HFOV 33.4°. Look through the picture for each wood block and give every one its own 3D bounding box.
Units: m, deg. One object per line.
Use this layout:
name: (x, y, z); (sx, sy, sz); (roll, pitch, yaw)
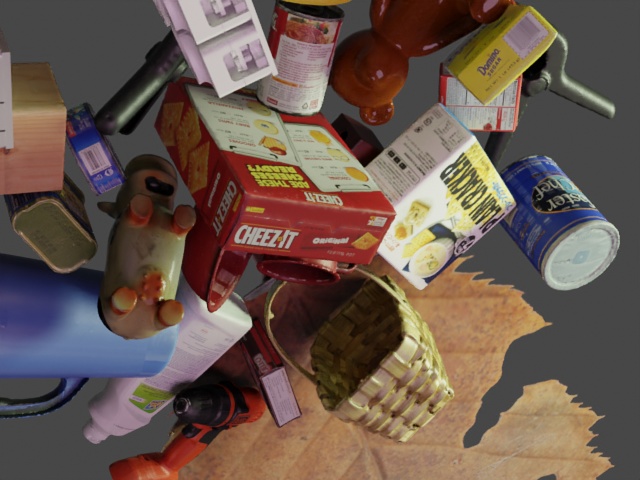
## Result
wood block: (-0.337, -0.095, 0.940); (0.205, 0.090, 0.091); (-6, 130, -23)

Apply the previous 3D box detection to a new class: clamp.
clamp: (0.250, -0.183, 1.204); (0.164, 0.036, 0.210); (-19, 133, 0)
clamp: (-0.146, -0.158, 0.978); (0.039, 0.120, 0.171); (37, 102, -11)

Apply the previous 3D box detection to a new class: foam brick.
foam brick: (0.025, -0.088, 1.164); (0.078, 0.053, 0.051); (-47, 134, 16)

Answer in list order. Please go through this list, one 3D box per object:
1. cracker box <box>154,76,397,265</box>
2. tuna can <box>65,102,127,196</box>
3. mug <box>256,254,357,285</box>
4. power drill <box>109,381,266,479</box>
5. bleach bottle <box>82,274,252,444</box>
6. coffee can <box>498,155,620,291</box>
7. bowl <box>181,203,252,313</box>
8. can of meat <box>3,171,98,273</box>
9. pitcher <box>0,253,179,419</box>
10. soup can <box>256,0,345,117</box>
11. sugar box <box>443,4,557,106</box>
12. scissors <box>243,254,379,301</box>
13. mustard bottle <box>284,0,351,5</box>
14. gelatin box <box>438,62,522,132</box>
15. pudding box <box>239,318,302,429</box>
cracker box: (-0.049, -0.068, 1.025); (0.163, 0.214, 0.072); (6, 124, -32)
tuna can: (-0.216, -0.087, 1.013); (0.033, 0.086, 0.086); (-27, 136, -6)
mug: (-0.008, 0.001, 1.182); (0.117, 0.081, 0.093); (14, 163, -20)
power drill: (-0.171, 0.247, 1.326); (0.188, 0.057, 0.184); (-40, 157, 15)
bleach bottle: (-0.197, 0.150, 1.256); (0.251, 0.068, 0.102); (-44, 134, 17)
coffee can: (0.281, -0.022, 1.295); (0.102, 0.140, 0.103); (-15, 134, -16)
bowl: (-0.106, -0.007, 1.129); (0.055, 0.162, 0.162); (22, 125, 7)
can of meat: (-0.265, -0.028, 1.042); (0.057, 0.084, 0.102); (-32, 137, 1)
pitcher: (-0.276, 0.095, 1.114); (0.242, 0.145, 0.149); (10, 138, -38)
soup can: (-0.020, -0.179, 1.037); (0.068, 0.069, 0.102); (-1, 121, -27)
sugar box: (0.171, -0.186, 1.045); (0.093, 0.176, 0.048); (-44, 100, 10)
scissors: (0.009, 0.026, 1.285); (0.202, 0.016, 0.096); (-41, 135, 11)
mustard bottle: (0.007, -0.308, 0.953); (0.096, 0.058, 0.192); (0, 128, -23)
gelatin box: (0.175, -0.157, 1.174); (0.089, 0.030, 0.073); (2, 133, 6)
pudding box: (-0.064, 0.164, 1.317); (0.039, 0.090, 0.113); (-25, 136, -7)
